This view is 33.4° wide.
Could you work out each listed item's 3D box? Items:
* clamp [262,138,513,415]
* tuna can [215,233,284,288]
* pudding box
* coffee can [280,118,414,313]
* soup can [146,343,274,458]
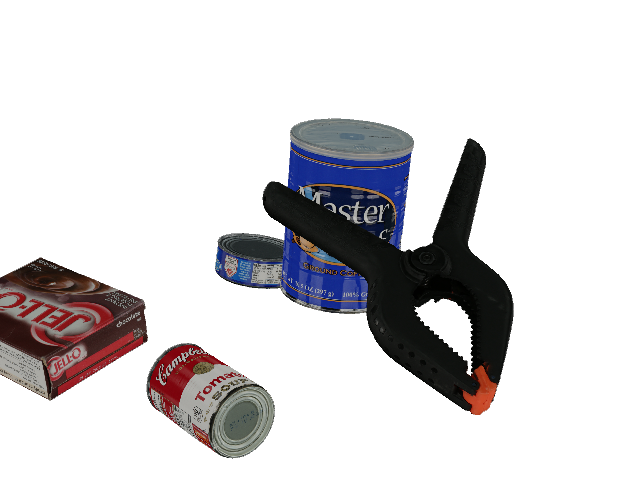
[{"bbox_3d":[0.056,0.020,0.700,0.164,0.210,0.036,-8,-38,-8],"label":"clamp"},{"bbox_3d":[-0.067,0.021,1.121,0.086,0.034,0.086,8,16,-3],"label":"tuna can"},{"bbox_3d":[-0.190,0.058,0.735,0.114,0.039,0.089,16,31,34],"label":"pudding box"},{"bbox_3d":[0.021,-0.023,0.904,0.103,0.140,0.103,4,21,-2],"label":"coffee can"},{"bbox_3d":[-0.096,0.138,0.924,0.068,0.068,0.102,0,16,-41],"label":"soup can"}]
